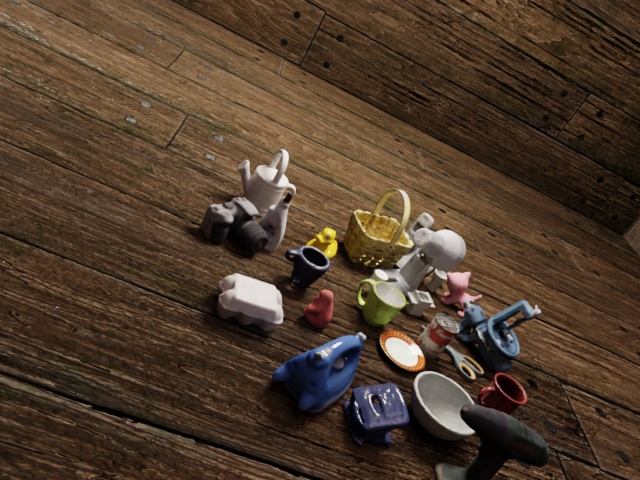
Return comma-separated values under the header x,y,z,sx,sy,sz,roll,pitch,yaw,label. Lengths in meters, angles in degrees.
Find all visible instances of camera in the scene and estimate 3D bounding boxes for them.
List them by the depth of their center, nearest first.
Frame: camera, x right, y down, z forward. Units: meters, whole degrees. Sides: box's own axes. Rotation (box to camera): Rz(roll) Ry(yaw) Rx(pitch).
x,y,z,sx,sy,sz,roll,pitch,yaw,label
-0.199,-0.035,1.436,0.136,0.100,0.144,45,31,24,camera

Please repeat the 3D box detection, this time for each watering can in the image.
x,y,z,sx,sy,sz,roll,pitch,yaw,label
-0.146,-0.168,1.602,0.173,0.194,0.100,3,39,-41,watering can

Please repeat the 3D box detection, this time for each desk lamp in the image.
x,y,z,sx,sy,sz,roll,pitch,yaw,label
0.294,0.058,1.651,0.204,0.213,0.117,4,38,-41,desk lamp

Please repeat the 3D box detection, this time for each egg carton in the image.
x,y,z,sx,sy,sz,roll,pitch,yaw,label
-0.151,0.135,1.243,0.151,0.069,0.107,20,30,-21,egg carton

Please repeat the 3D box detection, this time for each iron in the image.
x,y,z,sx,sy,sz,roll,pitch,yaw,label
0.029,0.244,1.169,0.118,0.141,0.259,43,30,21,iron

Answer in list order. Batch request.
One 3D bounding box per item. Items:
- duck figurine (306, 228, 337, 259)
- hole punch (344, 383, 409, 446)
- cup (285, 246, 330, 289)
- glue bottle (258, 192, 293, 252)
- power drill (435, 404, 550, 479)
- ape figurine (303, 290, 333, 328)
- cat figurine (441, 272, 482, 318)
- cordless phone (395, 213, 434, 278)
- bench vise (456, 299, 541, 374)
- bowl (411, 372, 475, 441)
x,y,z,sx,sy,sz,roll,pitch,yaw,label
0.015,0.006,1.597,0.105,0.086,0.077,-3,43,-46,duck figurine
0.112,0.344,1.143,0.101,0.091,0.108,16,31,-26,hole punch
-0.045,0.072,1.422,0.118,0.095,0.091,18,31,-23,cup
-0.113,-0.053,1.472,0.078,0.173,0.037,30,28,-3,glue bottle
0.318,0.414,1.108,0.230,0.208,0.075,20,30,-20,power drill
0.003,0.154,1.340,0.078,0.092,0.076,4,38,-41,ape figurine
0.426,0.153,1.730,0.127,0.117,0.067,38,29,12,cat figurine
0.307,0.022,1.753,0.147,0.185,0.094,45,31,24,cordless phone
0.477,0.228,1.551,0.207,0.219,0.122,39,29,15,bench vise
0.261,0.376,1.255,0.168,0.074,0.167,24,29,-14,bowl
